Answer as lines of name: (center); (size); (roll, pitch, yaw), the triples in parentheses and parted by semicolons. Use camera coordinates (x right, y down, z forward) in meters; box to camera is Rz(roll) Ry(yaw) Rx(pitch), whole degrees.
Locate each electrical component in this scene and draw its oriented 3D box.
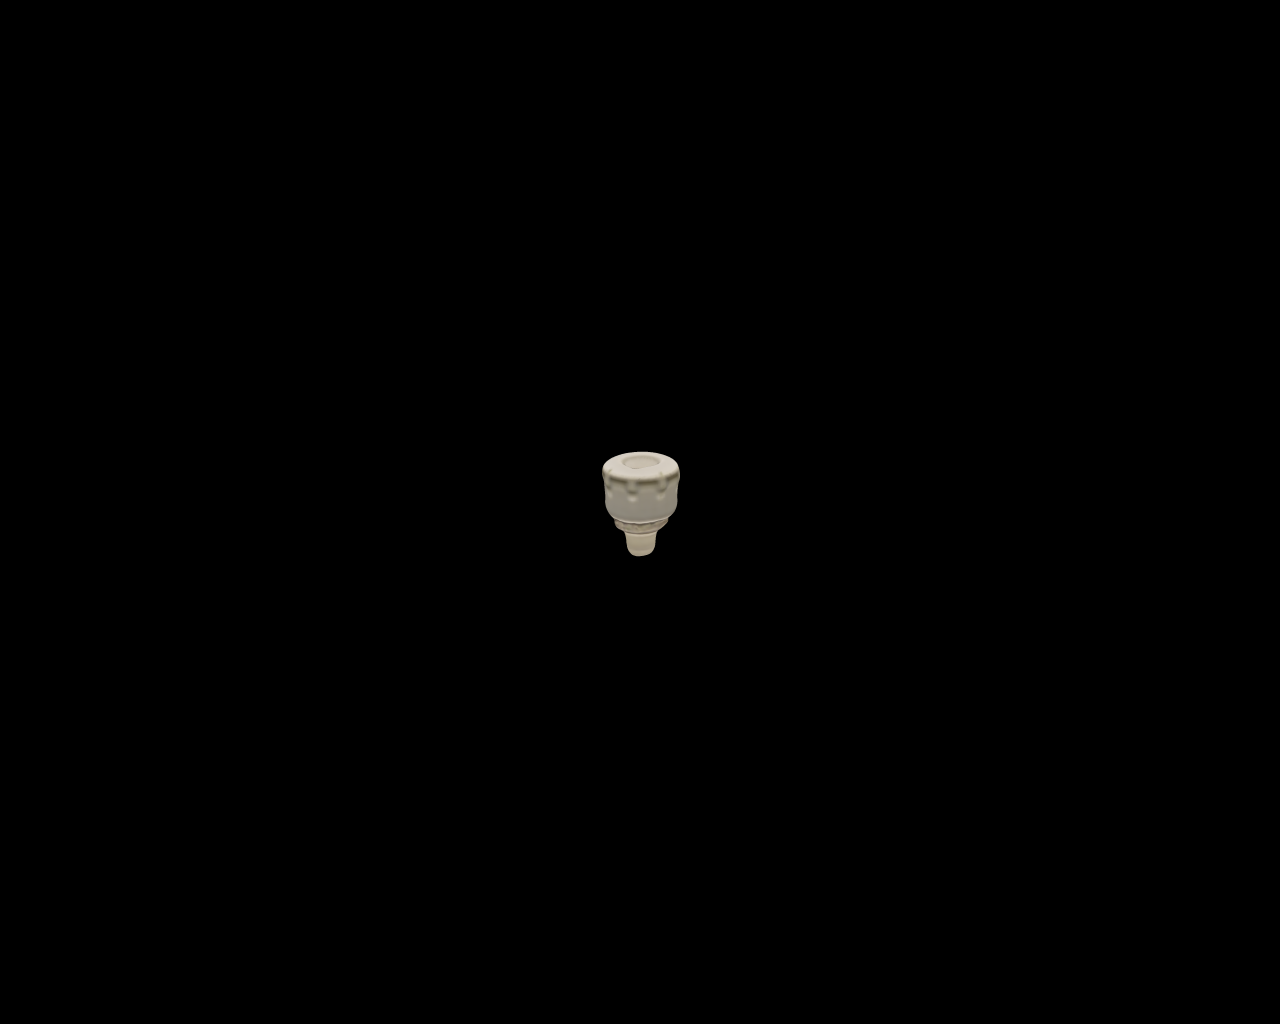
electrical component: (0.001, -0.003, 0.650); (0.048, 0.062, 0.048); (0, 21, 0)
